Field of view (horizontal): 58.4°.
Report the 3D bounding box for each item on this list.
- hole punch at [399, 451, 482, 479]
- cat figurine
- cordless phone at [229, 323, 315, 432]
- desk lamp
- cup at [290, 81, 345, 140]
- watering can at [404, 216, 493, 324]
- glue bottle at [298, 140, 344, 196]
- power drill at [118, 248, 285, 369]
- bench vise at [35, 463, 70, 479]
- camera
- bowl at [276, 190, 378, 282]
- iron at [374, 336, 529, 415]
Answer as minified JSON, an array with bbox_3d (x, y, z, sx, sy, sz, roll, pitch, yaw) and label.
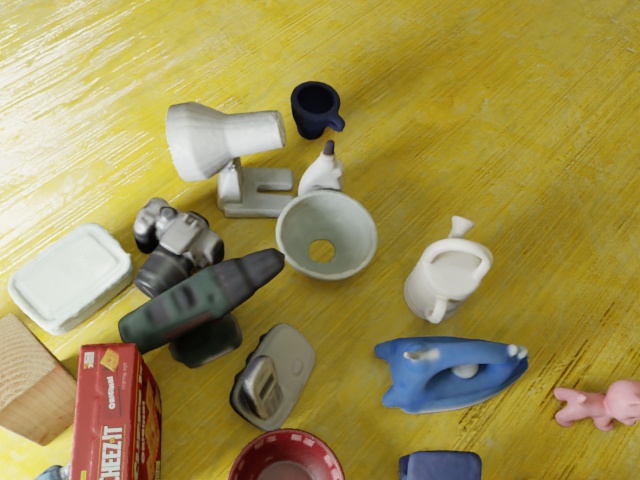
[{"bbox_3d":[0.169,0.345,0.792,0.109,0.091,0.101,3,62,-7],"label":"hole punch"},{"bbox_3d":[0.440,0.246,0.870,0.128,0.118,0.067,5,62,-5],"label":"cat figurine"},{"bbox_3d":[-0.062,0.177,0.793,0.094,0.185,0.148,25,62,6],"label":"cordless phone"},{"bbox_3d":[-0.136,-0.133,0.928,0.203,0.213,0.118,-1,63,-9],"label":"desk lamp"},{"bbox_3d":[-0.003,-0.224,1.063,0.117,0.095,0.092,42,65,14],"label":"cup"},{"bbox_3d":[0.202,0.042,0.898,0.101,0.194,0.173,0,62,-8],"label":"watering can"},{"bbox_3d":[0.008,-0.112,0.961,0.078,0.173,0.037,4,62,-6],"label":"glue bottle"},{"bbox_3d":[-0.158,0.103,0.804,0.230,0.208,0.075,-25,68,-19],"label":"power drill"},{"bbox_3d":[-0.378,0.319,0.651,0.121,0.220,0.208,31,62,8],"label":"bench vise"},{"bbox_3d":[-0.241,0.018,0.898,0.143,0.101,0.137,29,62,7],"label":"camera"},{"bbox_3d":[0.009,0.003,0.957,0.167,0.075,0.167,4,62,-7],"label":"bowl"},{"bbox_3d":[0.219,0.182,0.857,0.258,0.141,0.118,-4,63,-10],"label":"iron"}]
